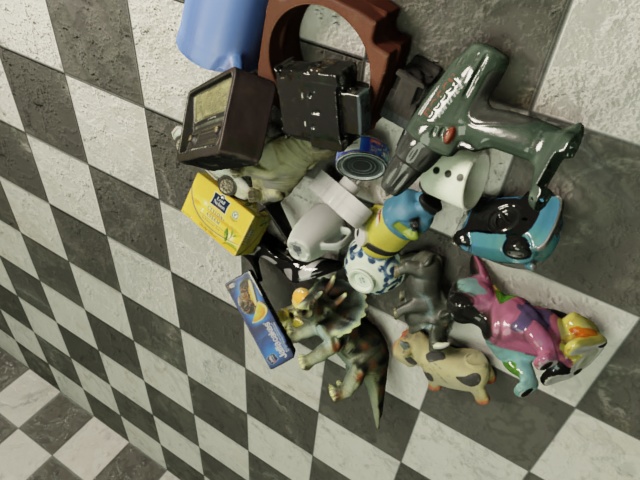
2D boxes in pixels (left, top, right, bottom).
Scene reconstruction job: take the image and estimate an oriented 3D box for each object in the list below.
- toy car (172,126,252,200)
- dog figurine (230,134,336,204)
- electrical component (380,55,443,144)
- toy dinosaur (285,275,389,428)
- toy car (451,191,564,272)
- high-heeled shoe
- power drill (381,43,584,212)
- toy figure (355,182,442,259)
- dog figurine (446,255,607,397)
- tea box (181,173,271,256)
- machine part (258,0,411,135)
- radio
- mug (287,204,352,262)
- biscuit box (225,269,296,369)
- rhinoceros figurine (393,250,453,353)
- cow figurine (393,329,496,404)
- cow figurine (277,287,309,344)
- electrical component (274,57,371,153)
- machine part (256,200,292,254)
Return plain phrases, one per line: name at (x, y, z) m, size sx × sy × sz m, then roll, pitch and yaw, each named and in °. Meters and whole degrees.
toy car at (-0.206, -0.155, 1.055) m, size 0.202 × 0.073 × 0.056 m, roll 43°, pitch 111°, yaw 2°
dog figurine at (-0.038, -0.133, 0.940) m, size 0.191 × 0.121 × 0.172 m, roll -5°, pitch 163°, yaw 17°
electrical component at (0.124, -0.193, 0.766) m, size 0.048 × 0.075 × 0.119 m, roll 33°, pitch 141°, yaw 11°
toy dinosaur at (0.070, 0.223, 1.113) m, size 0.192 × 0.131 × 0.404 m, roll -37°, pitch 118°, yaw 11°
toy car at (0.279, -0.003, 0.779) m, size 0.162 × 0.109 × 0.102 m, roll -2°, pitch 140°, yaw 50°
high-heeled shoe at (-0.070, 0.011, 1.102) m, size 0.249 × 0.086 × 0.145 m, roll -9°, pitch 98°, yaw 32°
power drill at (0.206, -0.117, 0.689) m, size 0.208 × 0.086 × 0.232 m, roll 37°, pitch 110°, yaw 32°
toy figure at (0.130, -0.026, 0.892) m, size 0.089 × 0.082 × 0.180 m, roll 50°, pitch 136°, yaw -6°
dog figurine at (0.312, 0.120, 0.858) m, size 0.108 × 0.191 × 0.219 m, roll 98°, pitch 151°, yaw -46°
tea box at (-0.191, -0.054, 1.091) m, size 0.170 × 0.068 × 0.098 m, roll 36°, pitch 111°, yaw 24°
machine part at (0.017, -0.264, 0.783) m, size 0.202 × 0.087 × 0.200 m, roll 31°, pitch 138°, yaw 13°
radio at (-0.158, -0.183, 0.860) m, size 0.230 × 0.073 × 0.131 m, roll 8°, pitch 86°, yaw 60°
mug at (-0.002, -0.003, 0.996) m, size 0.110 × 0.107 × 0.080 m, roll 21°, pitch 135°, yaw 28°
biscuit box at (-0.121, 0.163, 1.112) m, size 0.202 × 0.059 × 0.063 m, roll 61°, pitch 179°, yaw 0°
rhinoceros figurine at (0.189, 0.107, 0.949) m, size 0.112 × 0.073 × 0.190 m, roll -4°, pitch 108°, yaw 19°
cow figurine at (0.226, 0.227, 1.020) m, size 0.195 × 0.085 × 0.127 m, roll 9°, pitch 134°, yaw 36°
cow figurine at (-0.048, 0.166, 1.196) m, size 0.068 × 0.098 × 0.167 m, roll 39°, pitch 120°, yaw 14°
electrical component at (0.007, -0.188, 0.746) m, size 0.134 × 0.058 × 0.114 m, roll 15°, pitch 133°, yaw 29°
machine part at (-0.082, -0.041, 1.043) m, size 0.039 × 0.084 × 0.139 m, roll -30°, pitch 89°, yaw 22°
